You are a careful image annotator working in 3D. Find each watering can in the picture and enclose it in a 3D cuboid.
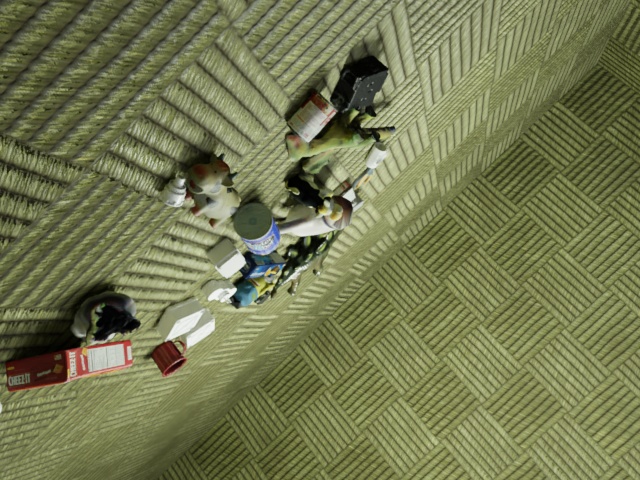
[{"bbox_3d":[0.005,-0.080,1.581,0.223,0.103,0.351,-11,-172,33],"label":"watering can"}]

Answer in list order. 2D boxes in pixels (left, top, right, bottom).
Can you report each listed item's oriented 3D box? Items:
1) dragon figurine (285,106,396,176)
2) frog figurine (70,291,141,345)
[{"bbox_3d":[0.046,-0.252,1.376,0.240,0.123,0.411,-31,168,26],"label":"dragon figurine"},{"bbox_3d":[-0.498,0.177,1.181,0.139,0.121,0.159,-39,-161,-29],"label":"frog figurine"}]
